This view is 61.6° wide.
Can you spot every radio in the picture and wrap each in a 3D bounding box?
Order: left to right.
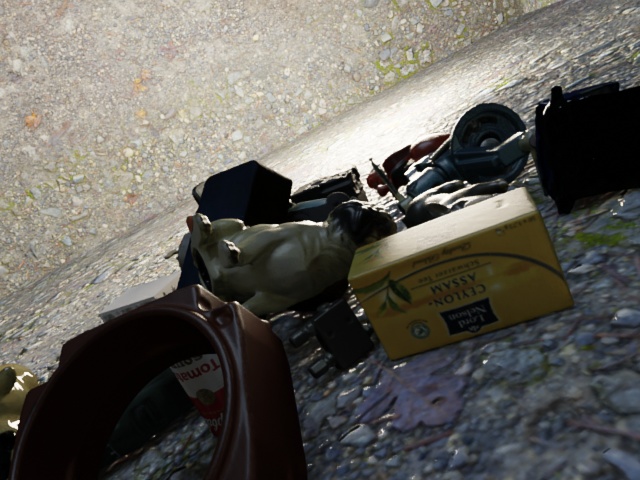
[{"bbox_3d":[-0.123,0.014,0.742,0.131,0.073,0.229,-7,65,45],"label":"radio"}]

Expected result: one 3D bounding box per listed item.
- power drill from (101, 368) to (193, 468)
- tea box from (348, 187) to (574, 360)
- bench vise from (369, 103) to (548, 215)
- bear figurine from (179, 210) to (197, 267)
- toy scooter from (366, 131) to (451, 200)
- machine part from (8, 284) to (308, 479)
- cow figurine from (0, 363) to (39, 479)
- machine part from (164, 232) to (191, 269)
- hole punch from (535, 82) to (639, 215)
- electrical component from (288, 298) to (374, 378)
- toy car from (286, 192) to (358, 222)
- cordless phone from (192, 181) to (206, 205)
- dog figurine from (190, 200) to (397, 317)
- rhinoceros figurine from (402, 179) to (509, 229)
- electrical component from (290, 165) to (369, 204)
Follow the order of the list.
[{"bbox_3d":[-0.227,0.175,0.640,0.232,0.086,0.207,-31,12,-10],"label":"power drill"},{"bbox_3d":[0.122,0.032,0.484,0.170,0.098,0.068,-23,18,19],"label":"tea box"},{"bbox_3d":[0.211,-0.111,0.743,0.224,0.128,0.241,-29,9,-8],"label":"bench vise"},{"bbox_3d":[-0.214,0.020,1.078,0.120,0.131,0.196,4,48,-9],"label":"bear figurine"},{"bbox_3d":[0.158,-0.124,0.948,0.184,0.075,0.135,-23,16,26],"label":"toy scooter"},{"bbox_3d":[-0.120,0.146,0.385,0.201,0.087,0.201,-24,50,12],"label":"machine part"},{"bbox_3d":[-0.287,0.194,0.473,0.085,0.127,0.195,-23,44,-1],"label":"cow figurine"},{"bbox_3d":[-0.137,0.024,0.867,0.243,0.079,0.079,0,25,18],"label":"machine part"},{"bbox_3d":[0.300,-0.112,0.600,0.116,0.142,0.092,-10,22,11],"label":"hole punch"},{"bbox_3d":[0.019,0.090,0.528,0.094,0.063,0.021,-33,4,-21],"label":"electrical component"},{"bbox_3d":[-0.002,-0.002,0.774,0.162,0.109,0.102,-15,-22,22],"label":"toy car"},{"bbox_3d":[-0.151,-0.035,0.972,0.089,0.184,0.146,-21,17,35],"label":"cordless phone"},{"bbox_3d":[-0.031,0.009,0.587,0.190,0.121,0.173,-21,32,-27],"label":"dog figurine"},{"bbox_3d":[0.157,-0.025,0.593,0.112,0.073,0.190,-9,10,-16],"label":"rhinoceros figurine"},{"bbox_3d":[0.015,-0.039,0.842,0.134,0.114,0.058,-21,13,23],"label":"electrical component"}]
